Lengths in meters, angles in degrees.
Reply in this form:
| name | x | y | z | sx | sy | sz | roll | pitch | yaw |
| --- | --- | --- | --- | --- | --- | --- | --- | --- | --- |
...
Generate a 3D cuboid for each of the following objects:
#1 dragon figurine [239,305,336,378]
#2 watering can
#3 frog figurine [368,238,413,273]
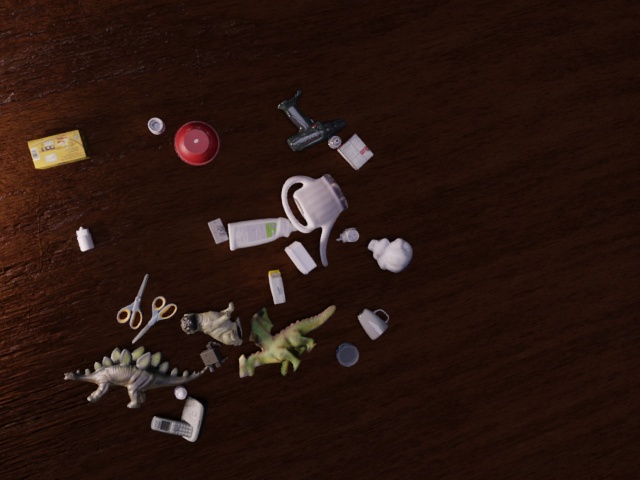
| name | x | y | z | sx | sy | sz | roll | pitch | yaw |
| --- | --- | --- | --- | --- | --- | --- | --- | --- | --- |
| dragon figurine | -0.147 | 0.349 | 1.911 | 0.242 | 0.121 | 0.414 | 37 | 77 | -1 |
| watering can | 0.006 | -0.096 | 1.907 | 0.225 | 0.104 | 0.346 | -32 | 97 | -8 |
| frog figurine | 0.268 | 0.046 | 1.956 | 0.158 | 0.125 | 0.136 | 37 | 107 | -21 |
